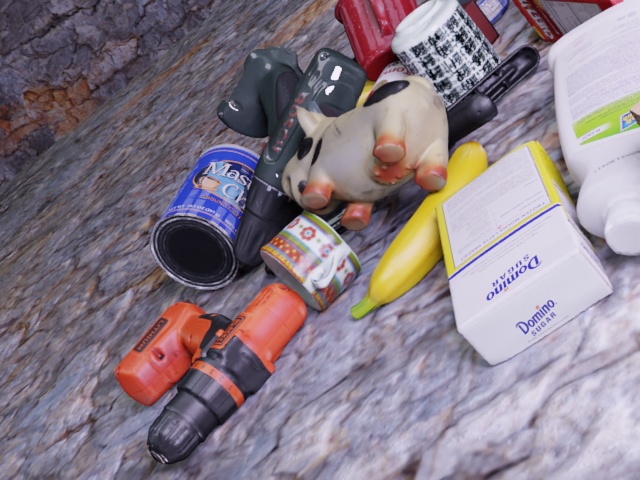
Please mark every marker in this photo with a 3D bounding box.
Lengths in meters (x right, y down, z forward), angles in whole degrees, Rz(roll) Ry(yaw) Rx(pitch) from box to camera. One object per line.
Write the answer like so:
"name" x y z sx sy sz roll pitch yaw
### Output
"marker" -0.007 0.001 1.040 0.121 0.020 0.020 -33 21 25

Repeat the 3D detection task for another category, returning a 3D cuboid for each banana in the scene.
"banana" 0.091 -0.019 0.863 0.197 0.037 0.070 -51 21 -25

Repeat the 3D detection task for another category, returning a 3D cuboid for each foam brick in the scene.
"foam brick" 0.146 -0.220 1.167 0.053 0.051 0.078 -50 20 -22

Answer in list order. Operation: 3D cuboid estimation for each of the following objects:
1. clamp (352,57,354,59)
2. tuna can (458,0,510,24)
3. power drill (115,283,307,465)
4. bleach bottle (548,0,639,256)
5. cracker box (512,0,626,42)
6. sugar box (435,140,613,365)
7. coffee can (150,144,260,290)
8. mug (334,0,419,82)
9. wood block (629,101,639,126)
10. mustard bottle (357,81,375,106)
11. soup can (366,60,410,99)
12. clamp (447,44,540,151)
"clamp" 0.101 -0.243 1.325 0.172 0.039 0.120 -35 22 21
"tuna can" 0.175 -0.263 1.229 0.086 0.033 0.086 -37 20 15
"power drill" -0.112 0.116 0.947 0.184 0.057 0.188 -48 22 -25
"bleach bottle" 0.203 -0.073 0.727 0.103 0.068 0.250 -31 24 33
"cracker box" 0.279 -0.236 0.913 0.164 0.072 0.214 -40 18 0
"sugar box" 0.132 0.004 0.724 0.093 0.048 0.176 -36 24 19
"coffee can" -0.115 -0.027 1.186 0.103 0.102 0.140 -29 23 35
"mug" 0.069 -0.226 1.125 0.093 0.081 0.117 -19 -20 3
"wood block" 0.284 -0.094 0.564 0.206 0.090 0.090 -40 19 8
"mustard bottle" 0.028 -0.151 1.239 0.096 0.058 0.192 -44 19 4
"soup can" 0.078 -0.131 1.086 0.069 0.068 0.102 -26 24 39
"clamp" 0.111 -0.100 0.981 0.210 0.036 0.164 -37 4 42
